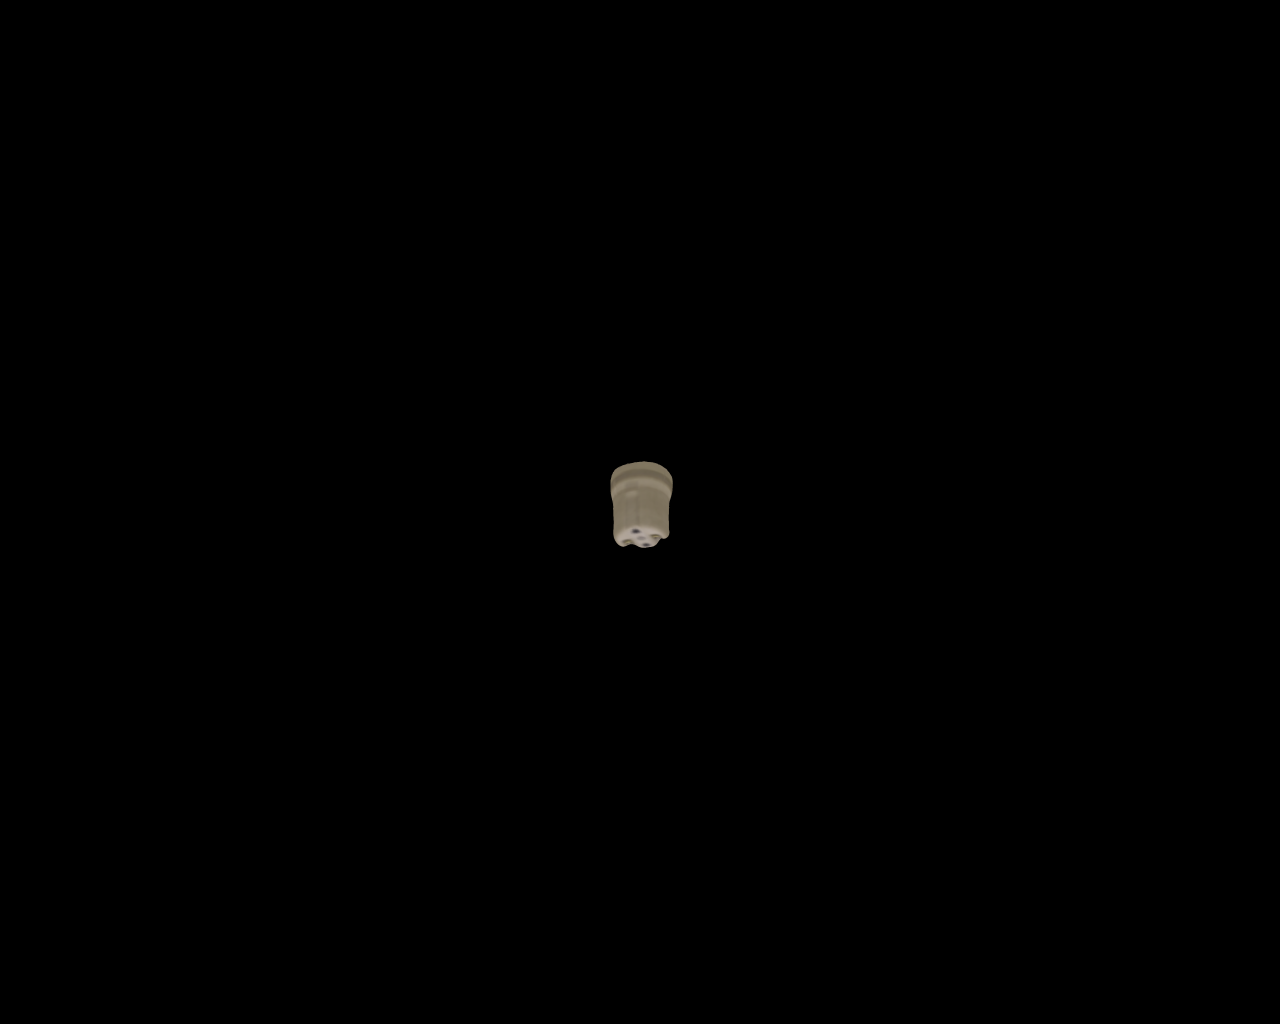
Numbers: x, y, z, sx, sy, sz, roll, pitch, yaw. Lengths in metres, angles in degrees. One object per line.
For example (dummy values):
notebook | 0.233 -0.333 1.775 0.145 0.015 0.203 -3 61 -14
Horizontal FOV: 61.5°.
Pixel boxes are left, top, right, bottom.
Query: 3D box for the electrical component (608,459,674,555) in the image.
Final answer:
electrical component | 0.001 -0.003 0.650 0.040 0.046 0.040 0 -34 0
